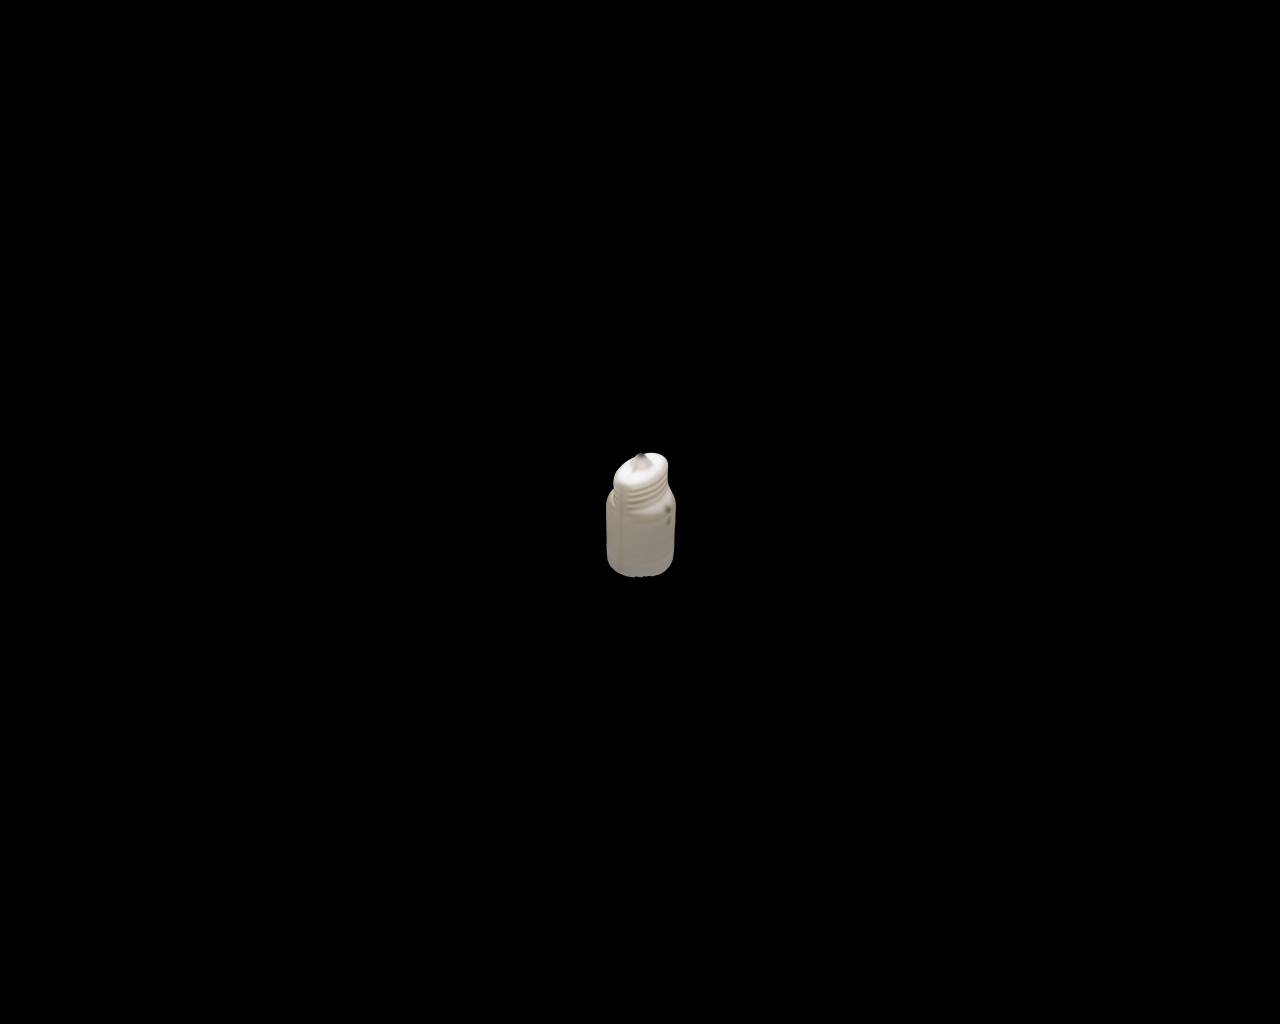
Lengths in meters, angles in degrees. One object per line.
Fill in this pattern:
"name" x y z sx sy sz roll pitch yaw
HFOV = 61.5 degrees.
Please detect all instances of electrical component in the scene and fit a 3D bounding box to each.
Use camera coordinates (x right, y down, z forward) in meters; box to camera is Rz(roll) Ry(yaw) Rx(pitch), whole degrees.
"electrical component" 0.001 -0.003 0.650 0.043 0.080 0.043 0 36 0
